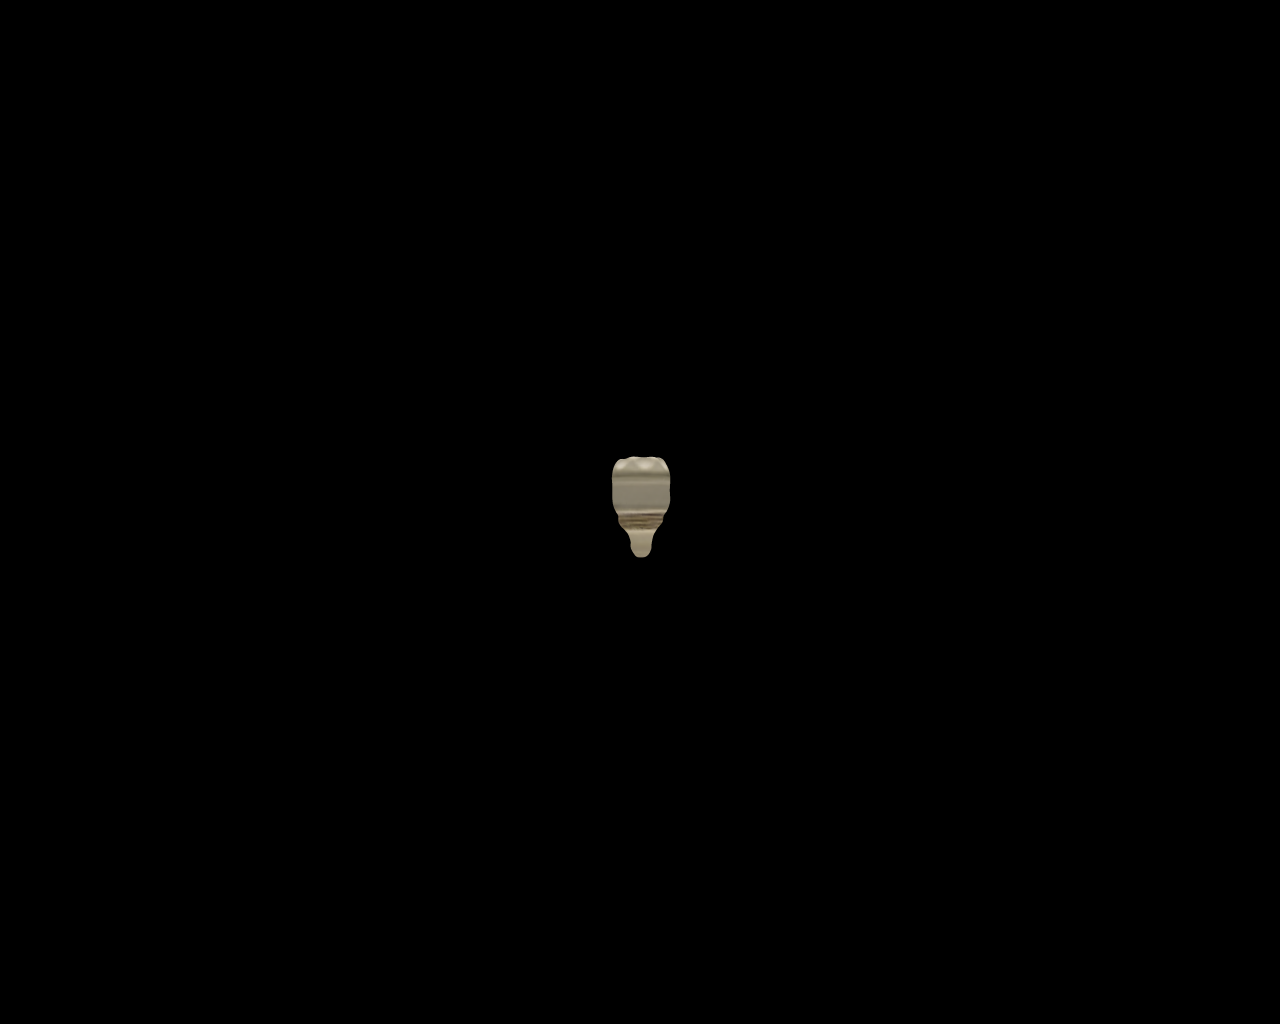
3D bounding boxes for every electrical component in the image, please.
[{"bbox_3d":[0.001,-0.003,0.650,0.035,0.061,0.035,0,0,0],"label":"electrical component"}]
